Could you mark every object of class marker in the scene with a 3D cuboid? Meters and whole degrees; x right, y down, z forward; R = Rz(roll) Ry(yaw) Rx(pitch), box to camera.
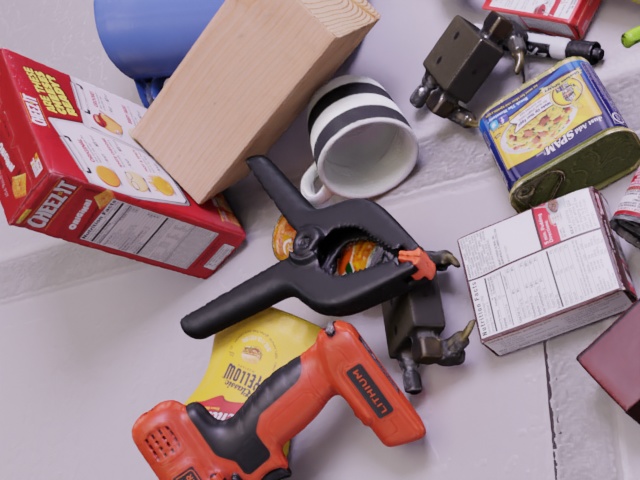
[{"bbox_3d":[0.174,-0.159,0.865,0.121,0.020,0.020,19,79,39],"label":"marker"}]

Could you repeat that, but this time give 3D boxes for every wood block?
[{"bbox_3d":[-0.057,-0.138,0.897,0.091,0.090,0.206,46,125,4],"label":"wood block"}]

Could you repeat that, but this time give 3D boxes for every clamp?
[{"bbox_3d":[-0.005,0.001,0.824,0.210,0.036,0.164,-2,63,34],"label":"clamp"}]

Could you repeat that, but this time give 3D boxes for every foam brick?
[{"bbox_3d":[0.219,0.075,0.698,0.078,0.053,0.051,-46,50,8],"label":"foam brick"}]

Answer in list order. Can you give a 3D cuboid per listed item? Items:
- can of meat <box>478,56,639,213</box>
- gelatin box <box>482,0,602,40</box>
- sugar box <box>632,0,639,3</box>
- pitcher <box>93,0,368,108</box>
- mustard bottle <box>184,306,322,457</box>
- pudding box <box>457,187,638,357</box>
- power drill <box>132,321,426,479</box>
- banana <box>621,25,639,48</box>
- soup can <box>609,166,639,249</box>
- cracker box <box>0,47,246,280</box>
[{"bbox_3d":[0.177,-0.076,0.799,0.102,0.057,0.084,-31,51,17],"label":"can of meat"},{"bbox_3d":[0.188,-0.206,0.873,0.089,0.030,0.073,21,79,40],"label":"gelatin box"},{"bbox_3d":[0.287,-0.208,0.780,0.176,0.048,0.093,29,85,27],"label":"sugar box"},{"bbox_3d":[-0.082,-0.209,1.005,0.243,0.149,0.144,3,47,32],"label":"pitcher"},{"bbox_3d":[-0.066,0.146,0.851,0.096,0.058,0.191,20,80,25],"label":"mustard bottle"},{"bbox_3d":[0.162,0.023,0.772,0.114,0.039,0.090,-25,57,25],"label":"pudding box"},{"bbox_3d":[-0.019,0.162,0.780,0.187,0.057,0.184,-35,92,2],"label":"power drill"},{"bbox_3d":[0.302,-0.113,0.713,0.198,0.037,0.069,25,66,12],"label":"banana"},{"bbox_3d":[0.250,-0.042,0.724,0.069,0.068,0.102,23,82,39],"label":"soup can"},{"bbox_3d":[-0.186,-0.061,0.934,0.072,0.213,0.164,-48,50,21],"label":"cracker box"}]
